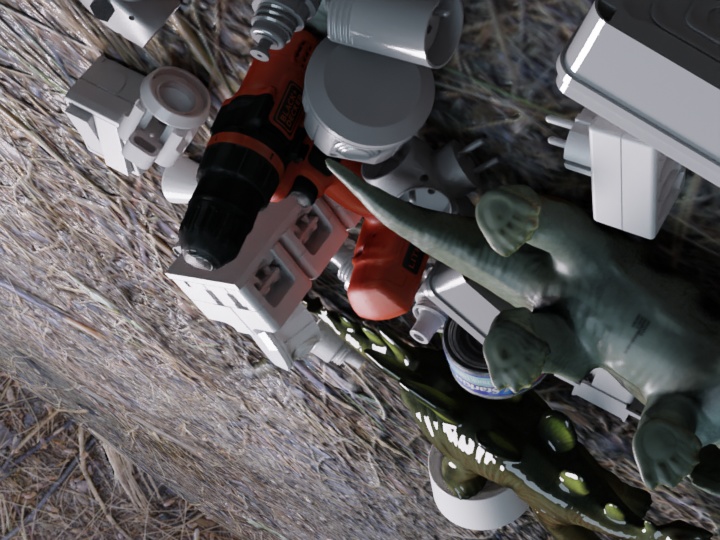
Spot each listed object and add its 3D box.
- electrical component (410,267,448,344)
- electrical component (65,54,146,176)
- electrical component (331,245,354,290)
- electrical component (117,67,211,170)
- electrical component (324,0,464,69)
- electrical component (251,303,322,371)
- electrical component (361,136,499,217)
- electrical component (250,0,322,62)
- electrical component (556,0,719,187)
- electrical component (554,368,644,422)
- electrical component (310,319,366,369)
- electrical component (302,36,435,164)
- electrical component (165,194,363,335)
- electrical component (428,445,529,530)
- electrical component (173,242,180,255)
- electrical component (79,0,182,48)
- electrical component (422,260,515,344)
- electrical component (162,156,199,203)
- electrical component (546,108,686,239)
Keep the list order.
[{"bbox_3d":[0.063,0.031,0.879,0.048,0.062,0.048,28,156,14],"label":"electrical component"},{"bbox_3d":[-0.208,-0.127,0.935,0.062,0.061,0.096,27,156,17],"label":"electrical component"},{"bbox_3d":[0.000,0.000,0.928,0.062,0.048,0.048,36,158,14],"label":"electrical component"},{"bbox_3d":[-0.154,-0.125,0.859,0.058,0.078,0.057,35,134,-9],"label":"electrical component"},{"bbox_3d":[0.015,-0.147,0.625,0.081,0.043,0.043,21,153,29],"label":"electrical component"},{"bbox_3d":[-0.077,0.053,1.035,0.080,0.051,0.080,49,167,15],"label":"electrical component"},{"bbox_3d":[0.055,-0.061,0.723,0.079,0.044,0.077,-29,126,23],"label":"electrical component"},{"bbox_3d":[-0.045,-0.161,0.642,0.040,0.078,0.040,21,165,6],"label":"electrical component"},{"bbox_3d":[0.157,-0.096,0.493,0.113,0.078,0.057,32,154,5],"label":"electrical component"},{"bbox_3d":[0.196,0.076,0.820,0.081,0.042,0.063,27,152,16],"label":"electrical component"},{"bbox_3d":[-0.022,0.077,1.105,0.062,0.043,0.043,34,157,-3],"label":"electrical component"},{"bbox_3d":[0.003,-0.108,0.672,0.080,0.080,0.051,35,162,-1],"label":"electrical component"},{"bbox_3d":[-0.061,-0.029,0.816,0.089,0.150,0.061,8,144,46],"label":"electrical component"},{"bbox_3d":[0.120,0.196,1.072,0.108,0.108,0.060,18,146,33],"label":"electrical component"},{"bbox_3d":[-0.115,-0.022,1.020,0.078,0.057,0.113,45,155,-23],"label":"electrical component"},{"bbox_3d":[-0.163,-0.203,0.751,0.077,0.043,0.079,41,156,-15],"label":"electrical component"},{"bbox_3d":[0.110,0.015,0.768,0.113,0.078,0.057,40,153,-13],"label":"electrical component"},{"bbox_3d":[-0.140,-0.076,0.971,0.065,0.044,0.044,15,151,28],"label":"electrical component"},{"bbox_3d":[0.140,-0.069,0.605,0.076,0.047,0.083,22,154,26],"label":"electrical component"}]
